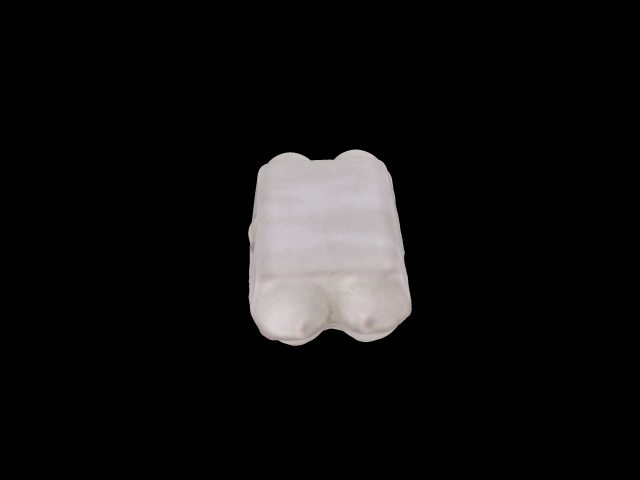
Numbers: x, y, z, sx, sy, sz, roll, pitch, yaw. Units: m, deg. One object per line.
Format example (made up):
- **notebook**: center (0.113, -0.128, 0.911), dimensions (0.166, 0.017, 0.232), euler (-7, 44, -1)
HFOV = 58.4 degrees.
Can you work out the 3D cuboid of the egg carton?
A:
- **egg carton**: center (0.004, 0.001, 0.400), dimensions (0.107, 0.069, 0.150), euler (-3, 54, -2)
